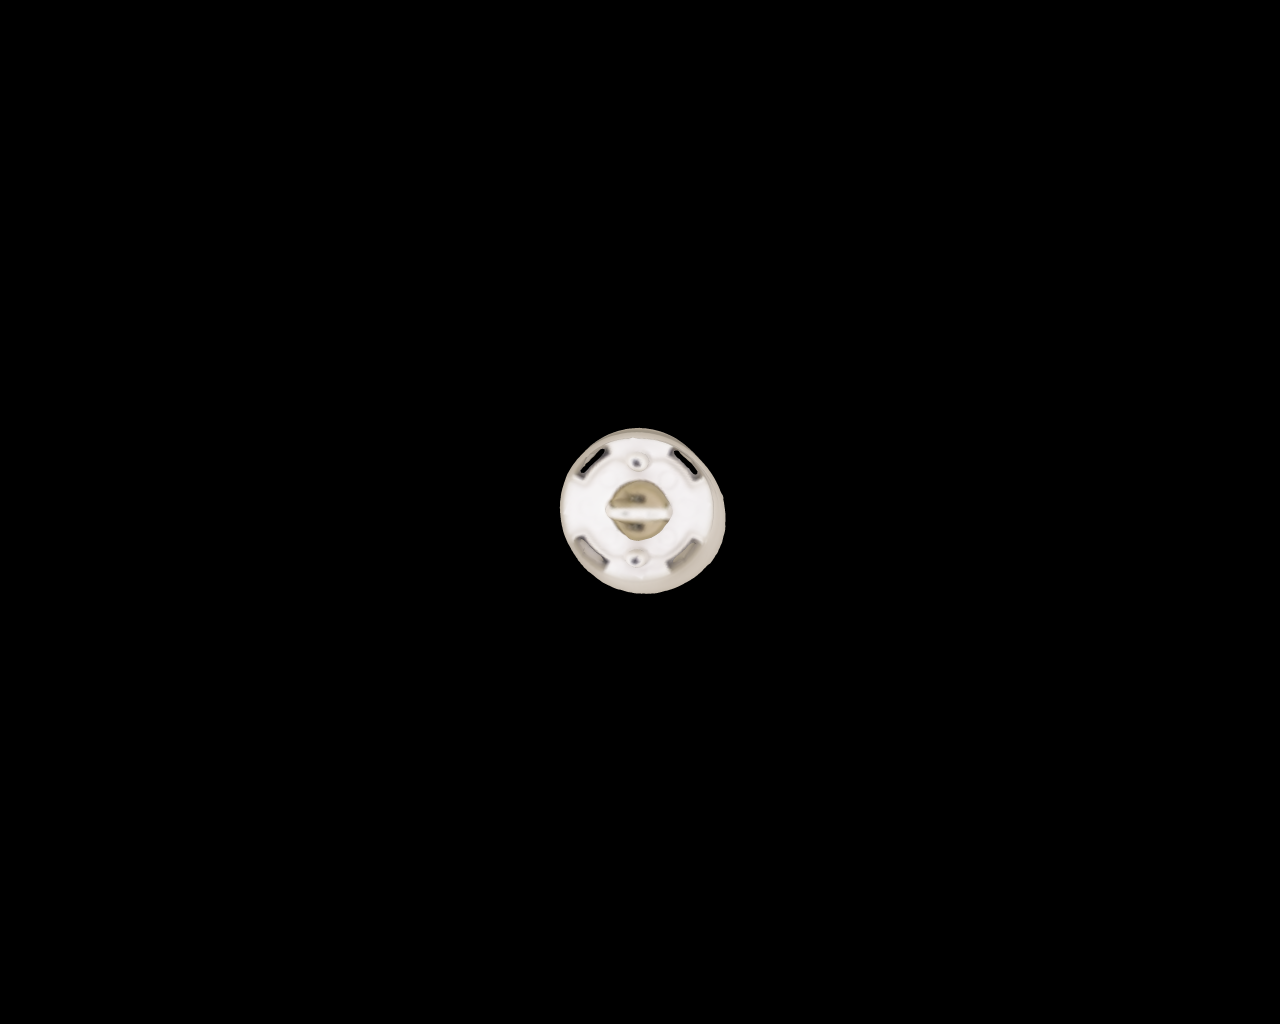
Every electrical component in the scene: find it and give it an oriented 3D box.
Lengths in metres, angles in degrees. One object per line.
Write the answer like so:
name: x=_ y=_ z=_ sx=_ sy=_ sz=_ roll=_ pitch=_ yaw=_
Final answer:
electrical component: x=0.001 y=-0.003 z=0.650 sx=0.099 sy=0.099 sz=0.064 roll=0 pitch=13 yaw=0
